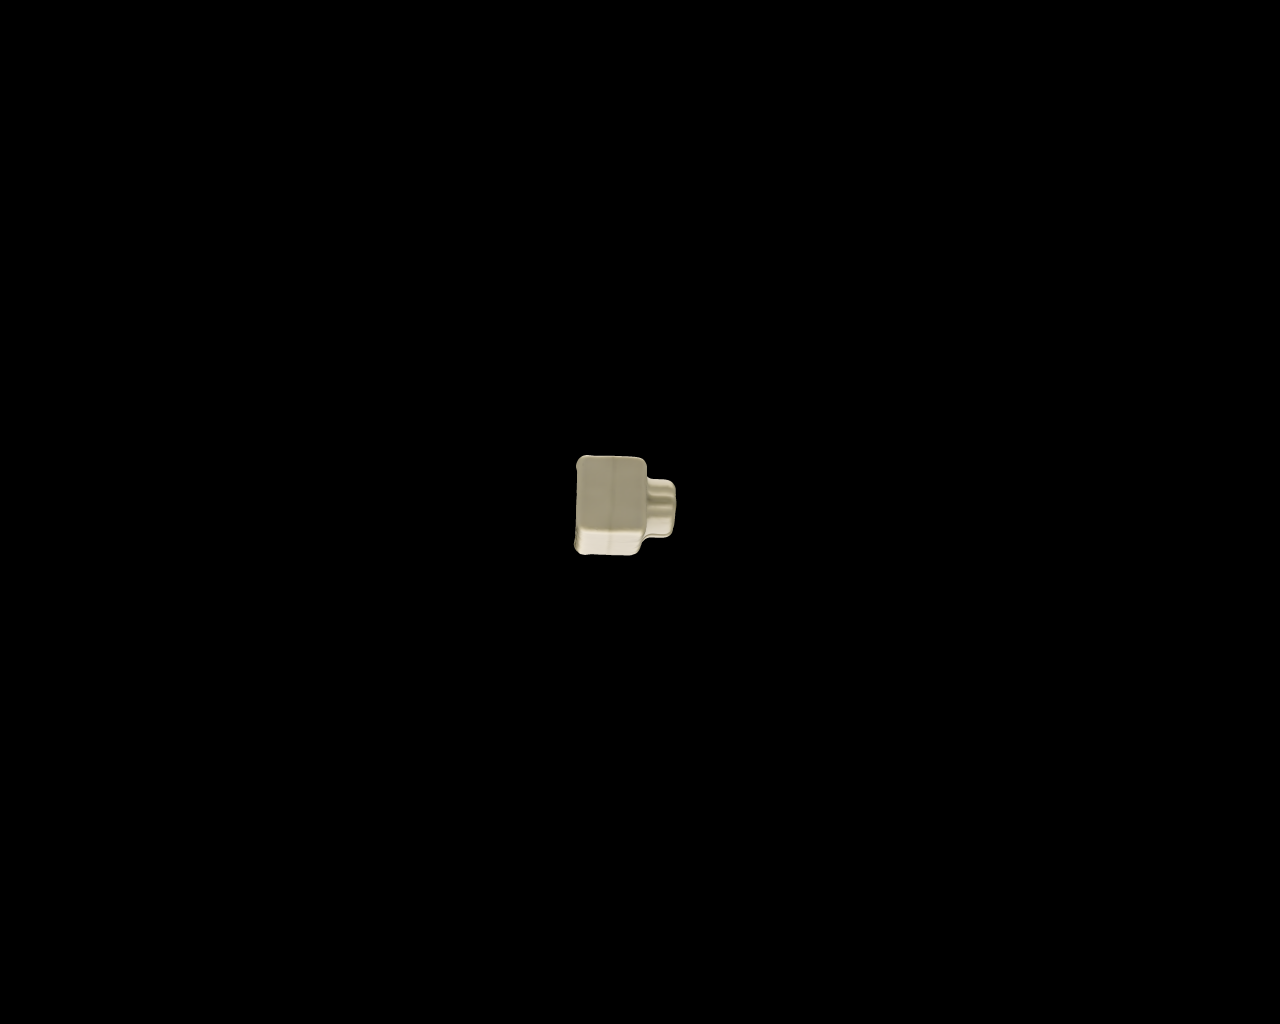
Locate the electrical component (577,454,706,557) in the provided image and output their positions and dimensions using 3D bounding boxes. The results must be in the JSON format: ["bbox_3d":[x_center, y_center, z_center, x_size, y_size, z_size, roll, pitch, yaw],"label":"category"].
[{"bbox_3d":[0.001,-0.003,0.650,0.077,0.047,0.065,1,-15,-4],"label":"electrical component"}]
